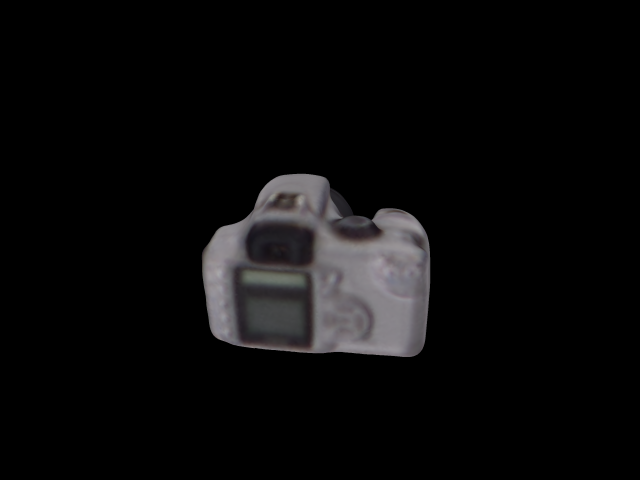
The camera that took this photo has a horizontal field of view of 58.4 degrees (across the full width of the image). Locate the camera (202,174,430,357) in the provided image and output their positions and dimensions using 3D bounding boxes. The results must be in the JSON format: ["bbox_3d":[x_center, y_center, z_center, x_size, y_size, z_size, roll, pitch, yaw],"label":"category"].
[{"bbox_3d":[0.004,0.001,0.400,0.143,0.101,0.137,3,26,7],"label":"camera"}]
